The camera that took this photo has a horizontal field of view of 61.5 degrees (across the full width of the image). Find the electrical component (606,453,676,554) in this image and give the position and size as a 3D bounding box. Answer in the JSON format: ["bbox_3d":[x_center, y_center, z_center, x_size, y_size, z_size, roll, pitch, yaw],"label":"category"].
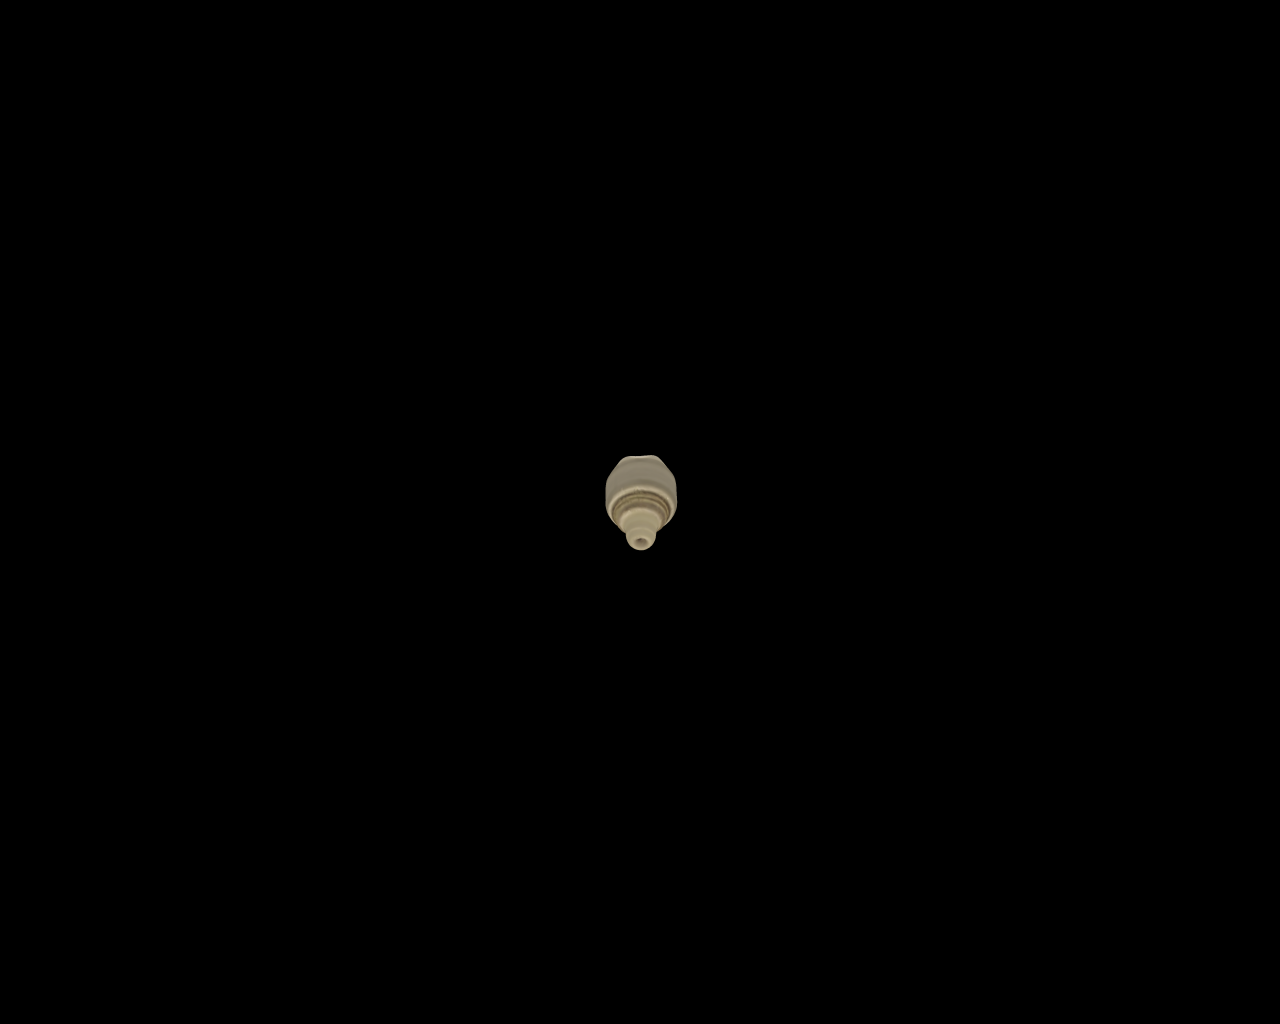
[{"bbox_3d":[0.001,-0.003,0.650,0.043,0.043,0.062,0,44,0],"label":"electrical component"}]
